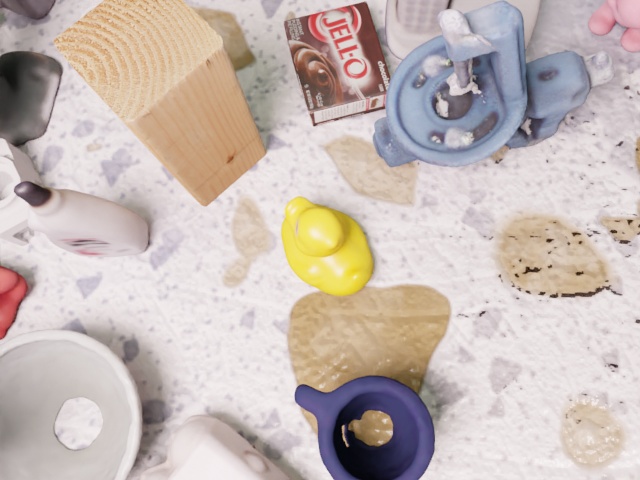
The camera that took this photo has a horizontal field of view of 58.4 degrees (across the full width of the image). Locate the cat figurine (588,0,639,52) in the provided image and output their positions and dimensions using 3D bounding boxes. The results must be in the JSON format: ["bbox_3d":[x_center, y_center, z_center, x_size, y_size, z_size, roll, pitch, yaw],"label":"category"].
[{"bbox_3d":[0.321,-0.245,0.551,0.067,0.118,0.128,34,81,10],"label":"cat figurine"}]

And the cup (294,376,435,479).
[{"bbox_3d":[0.033,0.155,0.484,0.117,0.095,0.092,26,80,8],"label":"cup"}]

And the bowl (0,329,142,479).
[{"bbox_3d":[-0.228,0.164,0.504,0.167,0.075,0.167,-1,77,3],"label":"bowl"}]

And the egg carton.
[{"bbox_3d":[-0.080,0.227,0.486,0.150,0.069,0.107,35,81,10],"label":"egg carton"}]

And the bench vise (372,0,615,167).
[{"bbox_3d":[0.147,-0.145,0.484,0.207,0.220,0.121,-31,77,-4],"label":"bench vise"}]

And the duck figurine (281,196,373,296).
[{"bbox_3d":[0.005,0.002,0.525,0.077,0.086,0.104,-41,78,-7],"label":"duck figurine"}]

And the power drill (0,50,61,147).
[{"bbox_3d":[-0.326,-0.182,0.519,0.075,0.208,0.230,7,77,5],"label":"power drill"}]

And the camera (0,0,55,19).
[{"bbox_3d":[-0.351,-0.333,0.610,0.143,0.101,0.137,21,79,7],"label":"camera"}]

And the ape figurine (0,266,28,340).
[{"bbox_3d":[-0.319,0.049,0.525,0.078,0.092,0.076,-26,77,-3],"label":"ape figurine"}]

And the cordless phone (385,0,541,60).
[{"bbox_3d":[0.137,-0.241,0.524,0.147,0.185,0.094,4,77,4],"label":"cordless phone"}]

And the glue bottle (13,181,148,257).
[{"bbox_3d":[-0.212,-0.019,0.495,0.078,0.173,0.037,-7,77,1],"label":"glue bottle"}]
